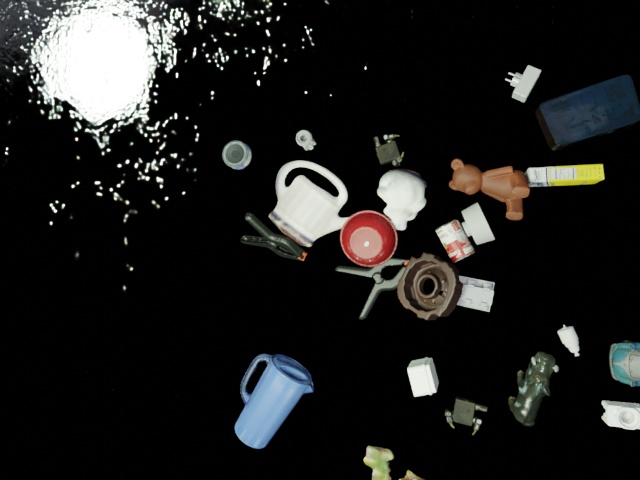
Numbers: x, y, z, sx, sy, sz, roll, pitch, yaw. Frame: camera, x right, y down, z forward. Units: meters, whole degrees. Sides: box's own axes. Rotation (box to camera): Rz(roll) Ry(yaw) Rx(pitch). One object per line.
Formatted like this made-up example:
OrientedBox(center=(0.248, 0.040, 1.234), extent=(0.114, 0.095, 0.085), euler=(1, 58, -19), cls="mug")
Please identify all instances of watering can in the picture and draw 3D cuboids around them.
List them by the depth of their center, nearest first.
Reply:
OrientedBox(center=(0.004, -0.074, 1.477), extent=(0.348, 0.104, 0.223), euler=(38, 95, 4), cls="watering can")

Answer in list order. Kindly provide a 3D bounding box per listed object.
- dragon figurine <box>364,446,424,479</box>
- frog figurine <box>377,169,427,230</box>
OrientedBox(center=(0.220, 0.738, 1.356), extent=(0.243, 0.121, 0.413), euler=(-34, 80, 1), cls="dragon figurine")
OrientedBox(center=(0.220, -0.112, 1.418), extent=(0.137, 0.122, 0.161), euler=(22, 80, -5), cls="frog figurine")
